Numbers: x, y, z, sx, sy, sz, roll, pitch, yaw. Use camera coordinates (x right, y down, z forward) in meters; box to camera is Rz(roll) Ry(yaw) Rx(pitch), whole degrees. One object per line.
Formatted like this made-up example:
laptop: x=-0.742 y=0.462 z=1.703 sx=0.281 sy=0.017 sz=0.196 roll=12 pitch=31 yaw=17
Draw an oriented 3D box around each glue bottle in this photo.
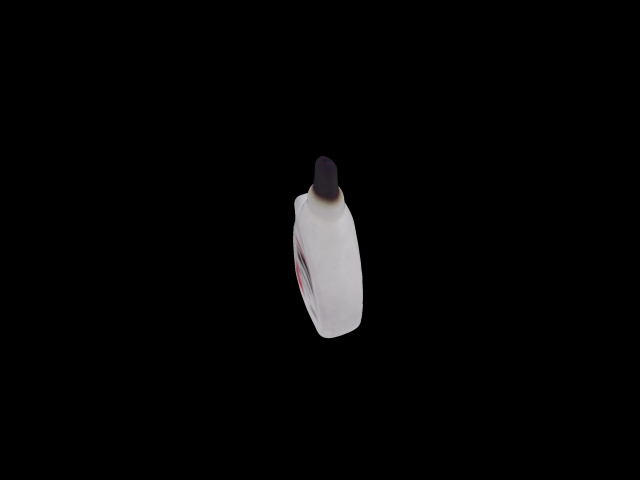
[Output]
glue bottle: x=0.004 y=0.001 z=0.400 sx=0.037 sy=0.173 sz=0.078 roll=-20 pitch=58 yaw=-12
